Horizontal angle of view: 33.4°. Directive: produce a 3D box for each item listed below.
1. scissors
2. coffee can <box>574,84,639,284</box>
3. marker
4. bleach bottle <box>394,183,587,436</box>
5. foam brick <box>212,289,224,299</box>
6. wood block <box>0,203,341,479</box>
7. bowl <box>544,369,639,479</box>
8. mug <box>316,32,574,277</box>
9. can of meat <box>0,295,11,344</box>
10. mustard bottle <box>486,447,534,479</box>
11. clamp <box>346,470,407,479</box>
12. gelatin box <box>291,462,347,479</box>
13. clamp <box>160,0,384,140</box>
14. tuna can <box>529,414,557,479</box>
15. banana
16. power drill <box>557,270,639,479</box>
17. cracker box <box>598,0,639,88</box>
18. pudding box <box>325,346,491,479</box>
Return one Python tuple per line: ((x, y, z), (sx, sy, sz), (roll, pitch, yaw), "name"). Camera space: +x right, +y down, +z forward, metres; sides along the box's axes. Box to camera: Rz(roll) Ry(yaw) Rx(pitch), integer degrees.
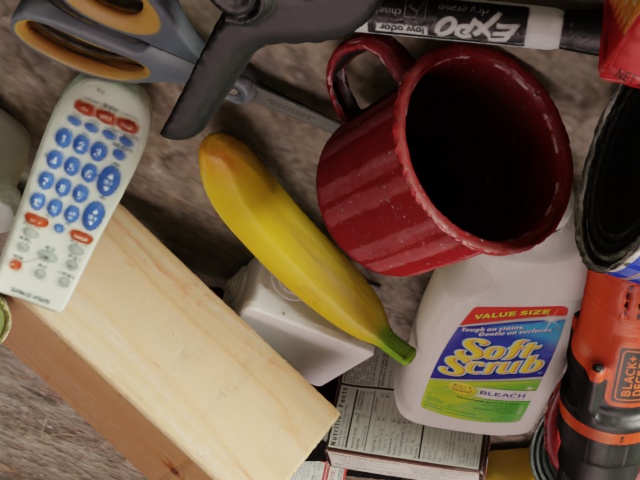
((-0.044, -0.085, 0.493), (0.201, 0.016, 0.096), (15, 153, -2), "scissors")
((0.188, -0.016, 0.423), (0.140, 0.102, 0.103), (17, 153, -6), "coffee can")
((0.065, -0.089, 0.432), (0.121, 0.020, 0.020), (8, 153, 11), "marker")
((0.099, 0.037, 0.612), (0.102, 0.068, 0.251), (8, 150, 6), "bleach bottle")
((-0.104, 0.067, 0.770), (0.078, 0.053, 0.051), (5, 152, 18), "foam brick")
((-0.103, 0.078, 0.665), (0.206, 0.090, 0.091), (44, 148, -3), "wood block")
((0.205, 0.084, 0.617), (0.162, 0.055, 0.162), (0, 125, -1), "bowl")
((0.043, -0.039, 0.475), (0.117, 0.093, 0.082), (52, 149, -8), "mug")
((-0.238, 0.040, 0.622), (0.102, 0.057, 0.084), (42, 150, -10), "can of meat")
((0.212, 0.199, 0.869), (0.096, 0.058, 0.192), (38, 146, -17), "mustard bottle")
((0.092, 0.208, 0.919), (0.165, 0.036, 0.210), (37, 152, 16), "clamp")
((-0.019, 0.193, 0.950), (0.089, 0.073, 0.030), (19, 153, -12), "gelatin box")
((-0.030, -0.096, 0.423), (0.172, 0.039, 0.120), (-6, 141, 27), "clamp")
((0.195, 0.153, 0.761), (0.086, 0.086, 0.033), (-9, 147, 38), "tuna can")
((-0.013, 0.000, 0.605), (0.070, 0.037, 0.197), (13, 153, 50), "banana")
((0.216, 0.073, 0.539), (0.187, 0.057, 0.184), (-1, 126, -1), "power drill")
((0.193, -0.106, 0.283), (0.164, 0.072, 0.214), (15, 152, -3), "cracker box")
((0.066, 0.121, 0.754), (0.113, 0.090, 0.039), (6, 151, 14), "pudding box")
